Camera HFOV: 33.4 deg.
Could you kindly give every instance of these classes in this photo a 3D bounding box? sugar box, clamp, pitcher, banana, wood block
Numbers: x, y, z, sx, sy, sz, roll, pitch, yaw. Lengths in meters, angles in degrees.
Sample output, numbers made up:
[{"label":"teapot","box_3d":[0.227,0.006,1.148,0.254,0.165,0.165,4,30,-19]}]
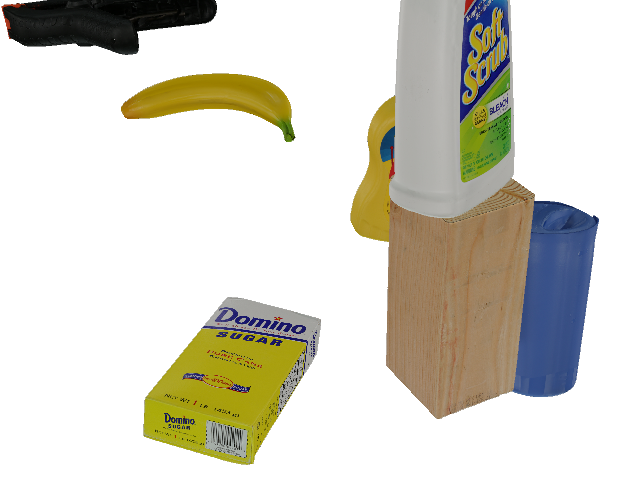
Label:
[{"label":"sugar box","box_3d":[-0.069,0.111,0.894,0.093,0.048,0.176,13,30,12]},{"label":"clamp","box_3d":[-0.168,-0.172,0.828,0.172,0.039,0.120,13,23,33]},{"label":"pitcher","box_3d":[0.277,0.078,1.391,0.149,0.243,0.144,5,20,16]},{"label":"banana","box_3d":[-0.110,-0.146,1.113,0.198,0.037,0.069,8,47,19]},{"label":"wood block","box_3d":[0.119,0.041,0.939,0.090,0.206,0.091,-16,36,-23]}]

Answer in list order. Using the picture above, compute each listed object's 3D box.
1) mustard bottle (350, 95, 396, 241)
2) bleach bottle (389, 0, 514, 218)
[{"label":"mustard bottle","box_3d":[0.094,-0.093,1.097,0.096,0.192,0.058,5,26,-13]},{"label":"bleach bottle","box_3d":[0.091,-0.148,0.744,0.068,0.251,0.102,20,38,38]}]
